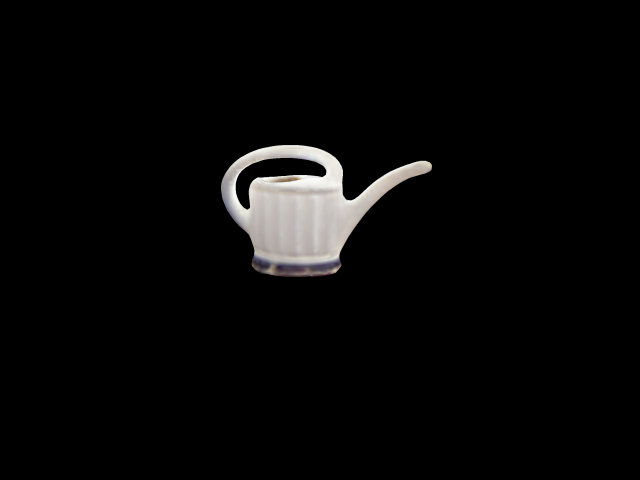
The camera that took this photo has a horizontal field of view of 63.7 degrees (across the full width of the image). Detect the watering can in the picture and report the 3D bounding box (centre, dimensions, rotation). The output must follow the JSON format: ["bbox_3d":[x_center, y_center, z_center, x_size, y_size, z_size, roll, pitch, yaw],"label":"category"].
[{"bbox_3d":[0.003,-0.043,0.850,0.348,0.221,0.105,4,17,11],"label":"watering can"}]
